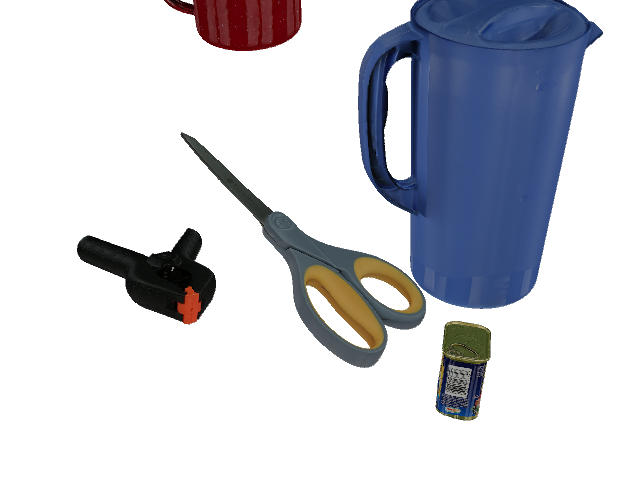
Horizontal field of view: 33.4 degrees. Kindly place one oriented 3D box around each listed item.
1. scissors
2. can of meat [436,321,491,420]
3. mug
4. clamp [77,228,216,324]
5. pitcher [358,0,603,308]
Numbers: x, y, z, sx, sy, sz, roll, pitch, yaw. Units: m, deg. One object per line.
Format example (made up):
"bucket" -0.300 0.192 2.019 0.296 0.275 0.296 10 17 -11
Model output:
"scissors" -0.006 -0.003 0.669 0.096 0.202 0.016 -6 -41 -36
"can of meat" 0.172 0.158 1.295 0.057 0.084 0.102 9 21 6
"mug" -0.068 -0.195 0.799 0.117 0.081 0.093 2 37 5
"clamp" -0.136 0.027 0.972 0.120 0.039 0.172 -15 30 -31
"pitcher" 0.121 -0.069 0.844 0.149 0.243 0.144 17 36 23
